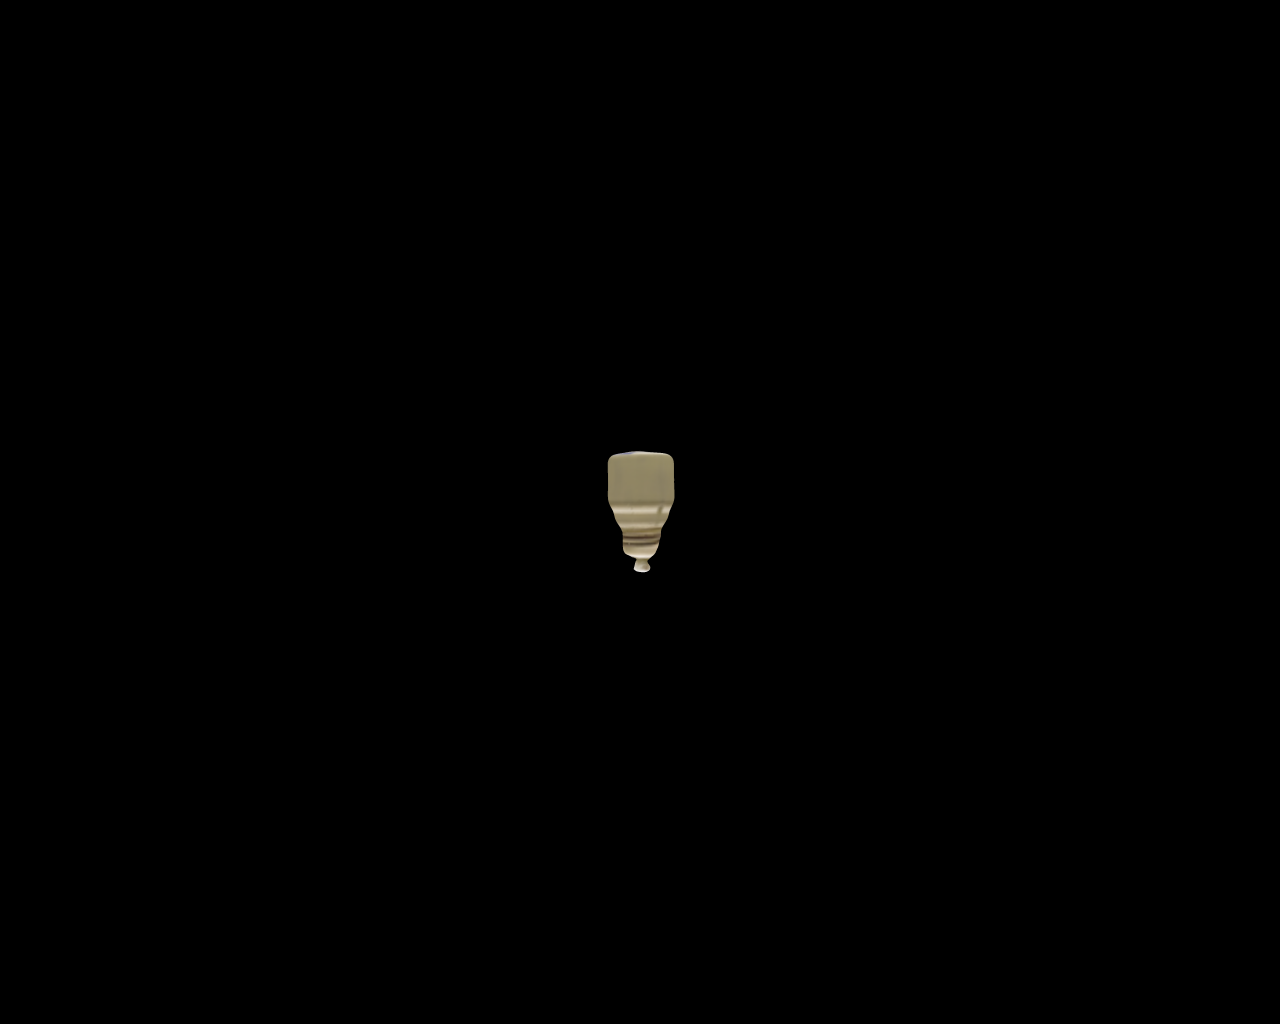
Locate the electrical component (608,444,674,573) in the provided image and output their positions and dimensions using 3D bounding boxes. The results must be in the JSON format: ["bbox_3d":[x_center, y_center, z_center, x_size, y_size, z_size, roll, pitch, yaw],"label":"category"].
[{"bbox_3d":[0.001,-0.003,0.650,0.040,0.078,0.040,0,0,0],"label":"electrical component"}]
